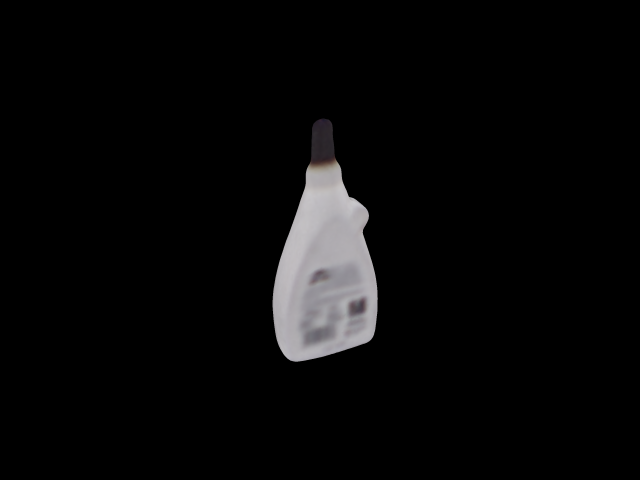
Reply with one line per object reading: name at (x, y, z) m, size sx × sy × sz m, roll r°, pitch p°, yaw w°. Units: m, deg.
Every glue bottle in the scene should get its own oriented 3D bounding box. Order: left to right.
glue bottle at (0.004, 0.001, 0.400) m, size 0.078 × 0.173 × 0.037 m, roll -11°, pitch 29°, yaw -20°
